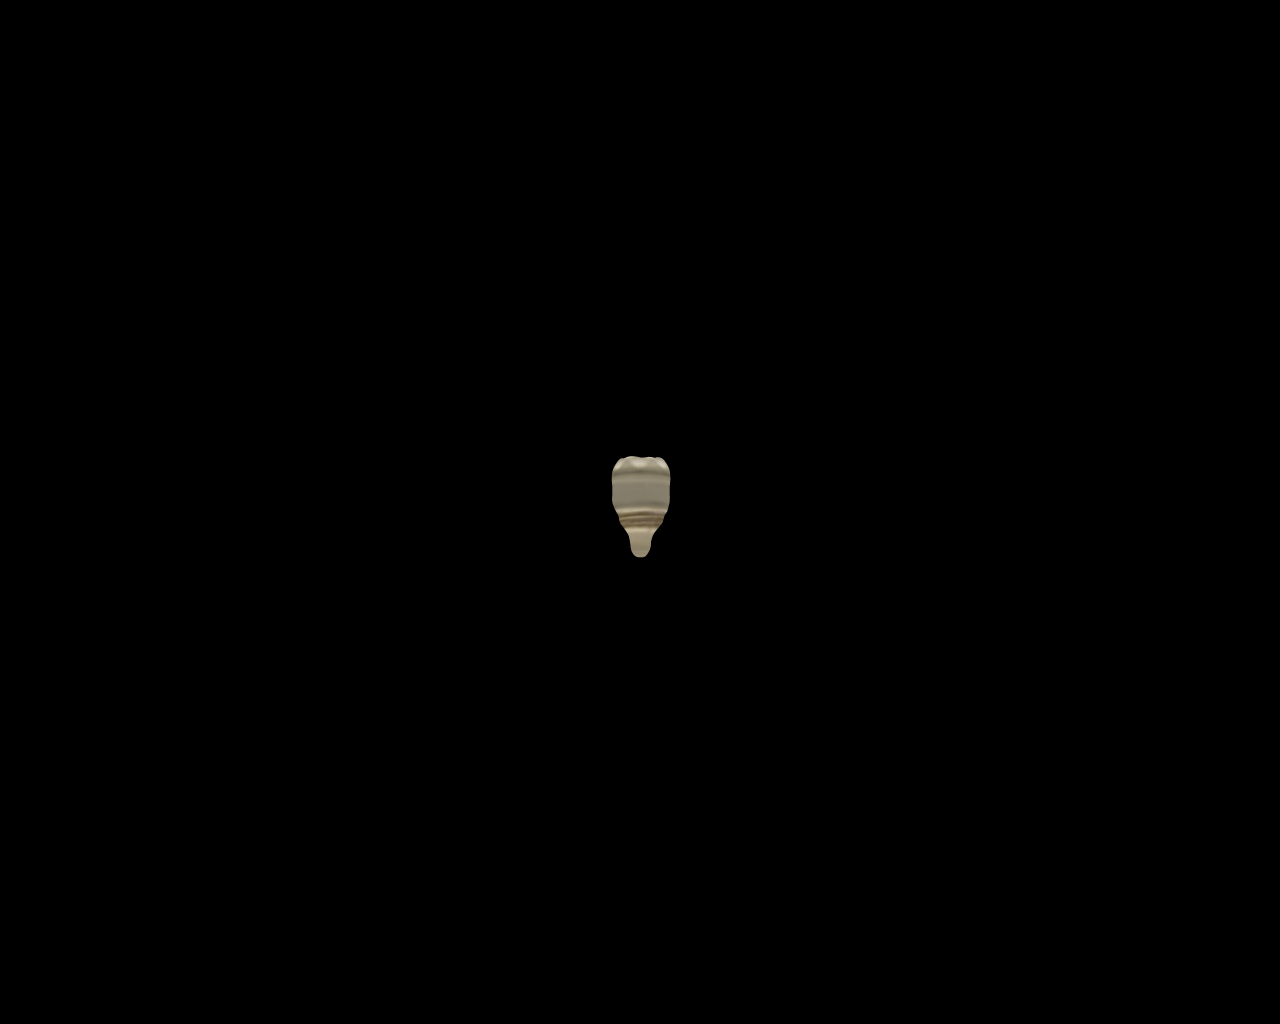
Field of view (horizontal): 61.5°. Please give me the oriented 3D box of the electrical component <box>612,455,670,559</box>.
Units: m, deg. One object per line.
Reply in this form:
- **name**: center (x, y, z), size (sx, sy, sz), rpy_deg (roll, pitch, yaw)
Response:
- **electrical component**: center (0.001, -0.003, 0.650), size (0.035, 0.061, 0.035), rpy_deg (0, -6, 0)
